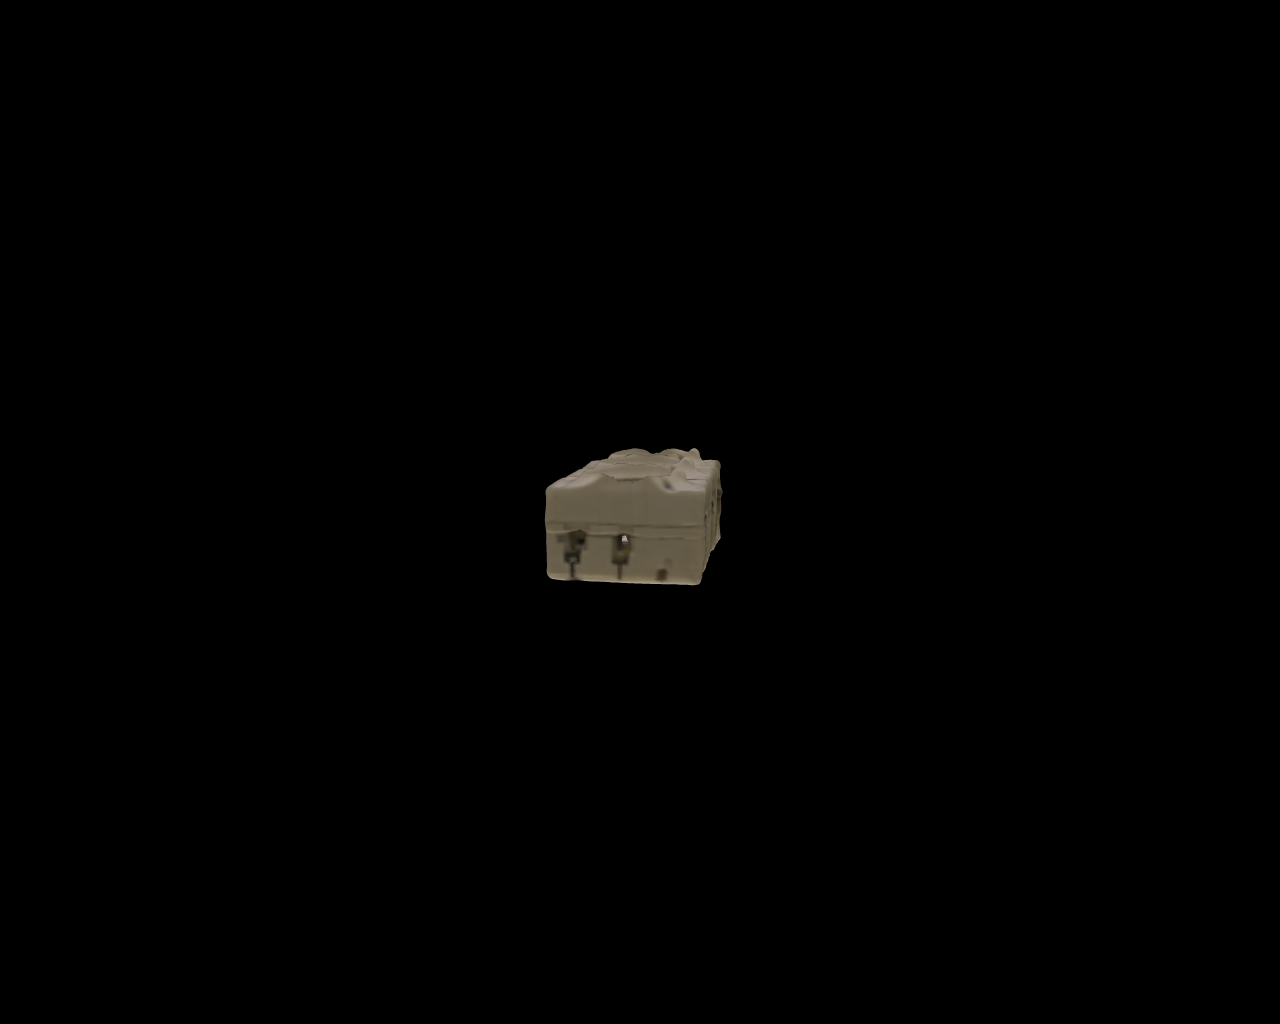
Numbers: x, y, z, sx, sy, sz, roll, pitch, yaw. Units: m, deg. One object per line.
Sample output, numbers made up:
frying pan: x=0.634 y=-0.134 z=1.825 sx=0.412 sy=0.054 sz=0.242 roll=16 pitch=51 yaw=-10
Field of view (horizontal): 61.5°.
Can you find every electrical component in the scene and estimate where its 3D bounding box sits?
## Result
electrical component: x=0.001 y=-0.003 z=0.650 sx=0.089 sy=0.061 sz=0.150 roll=1 pitch=9 yaw=7
